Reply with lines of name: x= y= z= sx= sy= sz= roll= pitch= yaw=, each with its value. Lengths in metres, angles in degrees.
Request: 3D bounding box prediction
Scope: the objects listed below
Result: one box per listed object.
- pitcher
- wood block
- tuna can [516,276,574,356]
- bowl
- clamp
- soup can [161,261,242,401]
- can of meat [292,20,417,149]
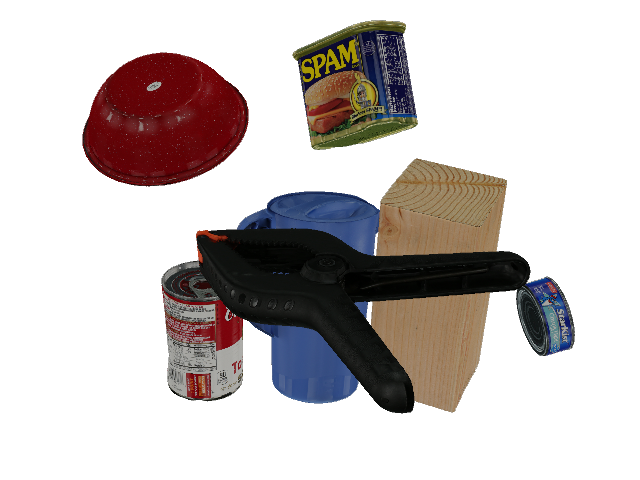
pitcher: x=-0.012 y=0.068 z=1.288 sx=0.149 sy=0.243 sz=0.144 roll=11 pitch=19 yaw=25
wood block: x=0.104 y=0.042 z=0.977 sx=0.091 sy=0.206 sz=0.090 roll=15 pitch=36 yaw=19
tuna can: x=0.252 y=0.086 z=1.203 sx=0.033 sy=0.086 sz=0.086 roll=-15 pitch=2 yaw=-8
bowl: x=-0.151 y=-0.126 z=1.001 sx=0.162 sy=0.162 sz=0.055 roll=0 pitch=-41 yaw=8
clamp: x=0.015 y=0.026 z=0.664 sx=0.210 sy=0.036 sz=0.164 roll=20 pitch=34 yaw=35
soup can: x=-0.100 y=0.078 z=0.911 sx=0.068 sy=0.102 sz=0.068 roll=1 pitch=25 yaw=-1
can of meat: x=0.029 y=-0.126 z=0.884 sx=0.057 sy=0.084 sz=0.102 roll=-6 pitch=-5 yaw=-42
